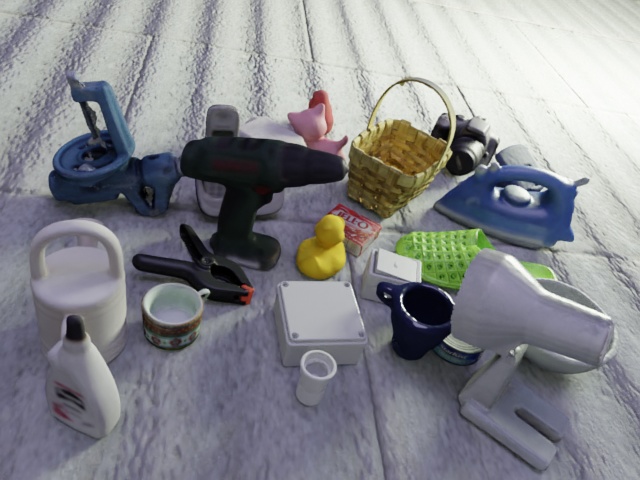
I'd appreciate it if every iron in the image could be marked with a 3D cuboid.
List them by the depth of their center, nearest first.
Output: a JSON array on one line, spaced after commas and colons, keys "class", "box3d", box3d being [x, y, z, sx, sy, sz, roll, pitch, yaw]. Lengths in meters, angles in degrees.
[{"class": "iron", "box3d": [0.354, -0.083, 1.053, 0.258, 0.141, 0.118, 13, 40, -3]}]

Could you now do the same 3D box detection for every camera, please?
[{"class": "camera", "box3d": [0.298, -0.205, 1.209, 0.143, 0.101, 0.137, 26, 41, 12]}]

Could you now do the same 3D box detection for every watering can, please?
[{"class": "watering can", "box3d": [-0.278, 0.047, 0.659, 0.101, 0.194, 0.172, -15, 48, -31]}]

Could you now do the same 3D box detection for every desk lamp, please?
[{"class": "desk lamp", "box3d": [0.247, 0.137, 0.708, 0.202, 0.213, 0.118, 34, 43, 21]}]

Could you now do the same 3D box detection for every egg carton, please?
[{"class": "egg carton", "box3d": [-0.100, -0.171, 1.067, 0.150, 0.069, 0.107, 32, 43, 19]}]

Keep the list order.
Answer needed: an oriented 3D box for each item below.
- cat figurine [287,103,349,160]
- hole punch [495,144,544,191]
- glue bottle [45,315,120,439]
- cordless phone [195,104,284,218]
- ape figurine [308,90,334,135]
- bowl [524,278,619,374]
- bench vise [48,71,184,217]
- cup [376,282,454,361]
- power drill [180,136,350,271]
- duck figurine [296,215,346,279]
[{"class": "cat figurine", "box3d": [-0.002, -0.199, 1.093, 0.127, 0.118, 0.067, 28, 42, 15]}, {"class": "hole punch", "box3d": [0.406, -0.133, 1.168, 0.109, 0.091, 0.100, -22, 52, -36]}, {"class": "glue bottle", "box3d": [-0.246, 0.135, 0.584, 0.078, 0.173, 0.037, 21, 40, 7]}, {"class": "cordless phone", "box3d": [-0.124, -0.127, 0.918, 0.148, 0.185, 0.094, -5, 44, -23]}, {"class": "ape figurine", "box3d": [-0.003, -0.272, 1.197, 0.078, 0.092, 0.076, -21, 52, -36]}, {"class": "bowl", "box3d": [0.343, 0.138, 0.846, 0.167, 0.075, 0.167, 9, 40, -7]}, {"class": "bench vise", "box3d": [-0.299, -0.147, 0.857, 0.208, 0.220, 0.121, -8, 45, -26]}, {"class": "cup", "box3d": [0.121, 0.114, 0.787, 0.117, 0.095, 0.092, 28, 41, 15]}, {"class": "power drill", "box3d": [-0.088, -0.059, 0.831, 0.229, 0.208, 0.075, 14, 40, -2]}, {"class": "duck figurine", "box3d": [0.008, 0.003, 0.886, 0.077, 0.086, 0.105, 26, 41, 13]}]
